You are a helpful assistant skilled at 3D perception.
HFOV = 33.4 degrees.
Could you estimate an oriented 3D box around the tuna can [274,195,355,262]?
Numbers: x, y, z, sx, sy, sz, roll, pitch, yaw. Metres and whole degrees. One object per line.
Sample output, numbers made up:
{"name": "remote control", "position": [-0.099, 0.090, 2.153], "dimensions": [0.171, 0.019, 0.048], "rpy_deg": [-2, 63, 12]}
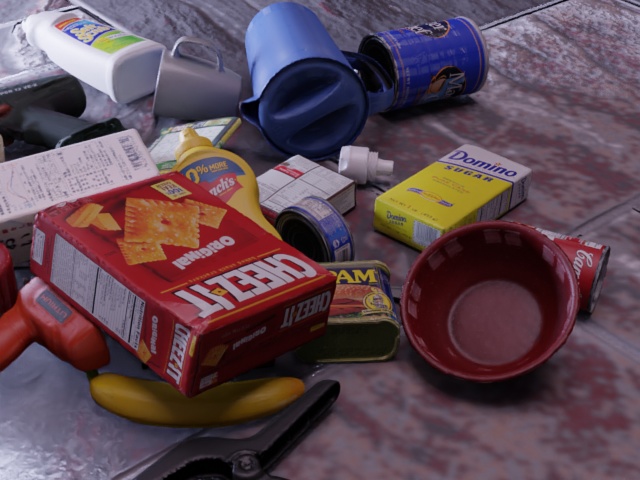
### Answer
{"name": "tuna can", "position": [-0.007, 0.001, 1.063], "dimensions": [0.033, 0.086, 0.086], "rpy_deg": [-29, 45, -35]}

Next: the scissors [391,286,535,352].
{"name": "scissors", "position": [0.131, 0.073, 1.025], "dimensions": [0.202, 0.016, 0.096], "rpy_deg": [-8, 56, 13]}

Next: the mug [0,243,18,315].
{"name": "mug", "position": [-0.328, 0.054, 0.971], "dimensions": [0.117, 0.081, 0.093], "rpy_deg": [-23, 42, -32]}

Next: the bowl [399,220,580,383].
{"name": "bowl", "position": [0.157, 0.064, 0.976], "dimensions": [0.162, 0.055, 0.162], "rpy_deg": [-8, 59, 14]}

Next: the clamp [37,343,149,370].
{"name": "clamp", "position": [-0.194, 0.054, 1.019], "dimensions": [0.120, 0.039, 0.171], "rpy_deg": [10, 37, 4]}

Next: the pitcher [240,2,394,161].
{"name": "pitcher", "position": [-0.017, -0.210, 1.336], "dimensions": [0.149, 0.145, 0.243], "rpy_deg": [36, 19, -28]}

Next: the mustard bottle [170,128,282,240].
{"name": "mustard bottle", "position": [-0.104, -0.034, 1.069], "dimensions": [0.096, 0.058, 0.192], "rpy_deg": [-22, 63, -4]}

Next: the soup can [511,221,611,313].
{"name": "soup can", "position": [0.228, 0.026, 1.057], "dimensions": [0.102, 0.068, 0.068], "rpy_deg": [16, 37, 20]}

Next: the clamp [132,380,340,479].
{"name": "clamp", "position": [-0.049, 0.191, 0.829], "dimensions": [0.209, 0.036, 0.165], "rpy_deg": [-14, 38, -19]}

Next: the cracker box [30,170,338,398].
{"name": "cracker box", "position": [-0.118, 0.027, 0.916], "dimensions": [0.214, 0.072, 0.163], "rpy_deg": [32, 35, 31]}

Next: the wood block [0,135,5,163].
{"name": "wood block", "position": [-0.415, -0.033, 1.086], "dimensions": [0.091, 0.090, 0.205], "rpy_deg": [14, 36, 14]}

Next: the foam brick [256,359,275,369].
{"name": "foam brick", "position": [-0.074, 0.075, 0.982], "dimensions": [0.053, 0.051, 0.078], "rpy_deg": [-6, 36, -11]}

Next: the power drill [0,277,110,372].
{"name": "power drill", "position": [-0.270, 0.120, 0.880], "dimensions": [0.187, 0.057, 0.185], "rpy_deg": [-34, 49, -28]}

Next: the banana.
{"name": "banana", "position": [-0.114, 0.132, 0.911], "dimensions": [0.198, 0.037, 0.069], "rpy_deg": [5, 36, 4]}

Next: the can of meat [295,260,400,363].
{"name": "can of meat", "position": [0.021, 0.068, 0.996], "dimensions": [0.102, 0.057, 0.084], "rpy_deg": [-2, 38, -5]}

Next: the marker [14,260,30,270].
{"name": "marker", "position": [-0.270, 0.020, 1.078], "dimensions": [0.121, 0.020, 0.020], "rpy_deg": [-1, 35, -5]}

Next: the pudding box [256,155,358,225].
{"name": "pudding box", "position": [-0.027, -0.045, 1.171], "dimensions": [0.090, 0.039, 0.113], "rpy_deg": [28, 44, 30]}

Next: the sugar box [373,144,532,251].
{"name": "sugar box", "position": [0.149, -0.047, 1.178], "dimensions": [0.093, 0.048, 0.175], "rpy_deg": [27, 43, 31]}

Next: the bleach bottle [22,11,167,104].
{"name": "bleach bottle", "position": [-0.321, -0.259, 1.442], "dimensions": [0.251, 0.068, 0.102], "rpy_deg": [25, 39, 33]}

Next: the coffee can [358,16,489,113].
{"name": "coffee can", "position": [0.133, -0.229, 1.388], "dimensions": [0.140, 0.103, 0.103], "rpy_deg": [-15, 38, -23]}
